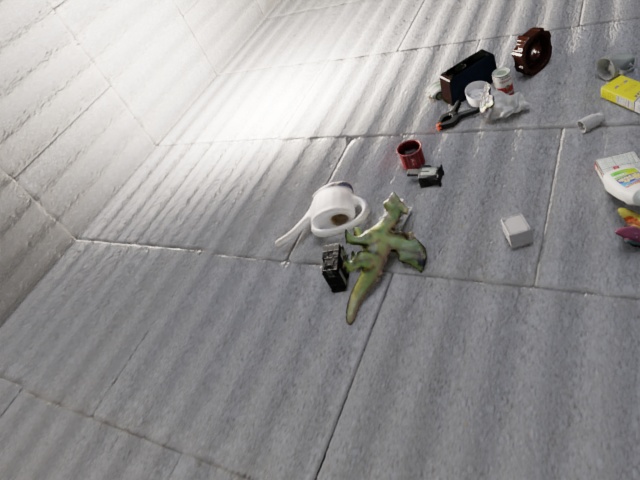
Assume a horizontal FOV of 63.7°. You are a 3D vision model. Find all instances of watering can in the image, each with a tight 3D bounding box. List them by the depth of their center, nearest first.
[{"bbox_3d":[0.005,-0.091,1.802,0.346,0.102,0.230,-15,42,15],"label":"watering can"}]

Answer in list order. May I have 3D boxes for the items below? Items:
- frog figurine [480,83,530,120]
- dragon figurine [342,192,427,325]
[{"bbox_3d":[0.673,-0.493,1.881,0.159,0.120,0.140,11,34,-10],"label":"frog figurine"},{"bbox_3d":[0.199,0.051,1.551,0.242,0.120,0.417,-3,68,14],"label":"dragon figurine"}]
